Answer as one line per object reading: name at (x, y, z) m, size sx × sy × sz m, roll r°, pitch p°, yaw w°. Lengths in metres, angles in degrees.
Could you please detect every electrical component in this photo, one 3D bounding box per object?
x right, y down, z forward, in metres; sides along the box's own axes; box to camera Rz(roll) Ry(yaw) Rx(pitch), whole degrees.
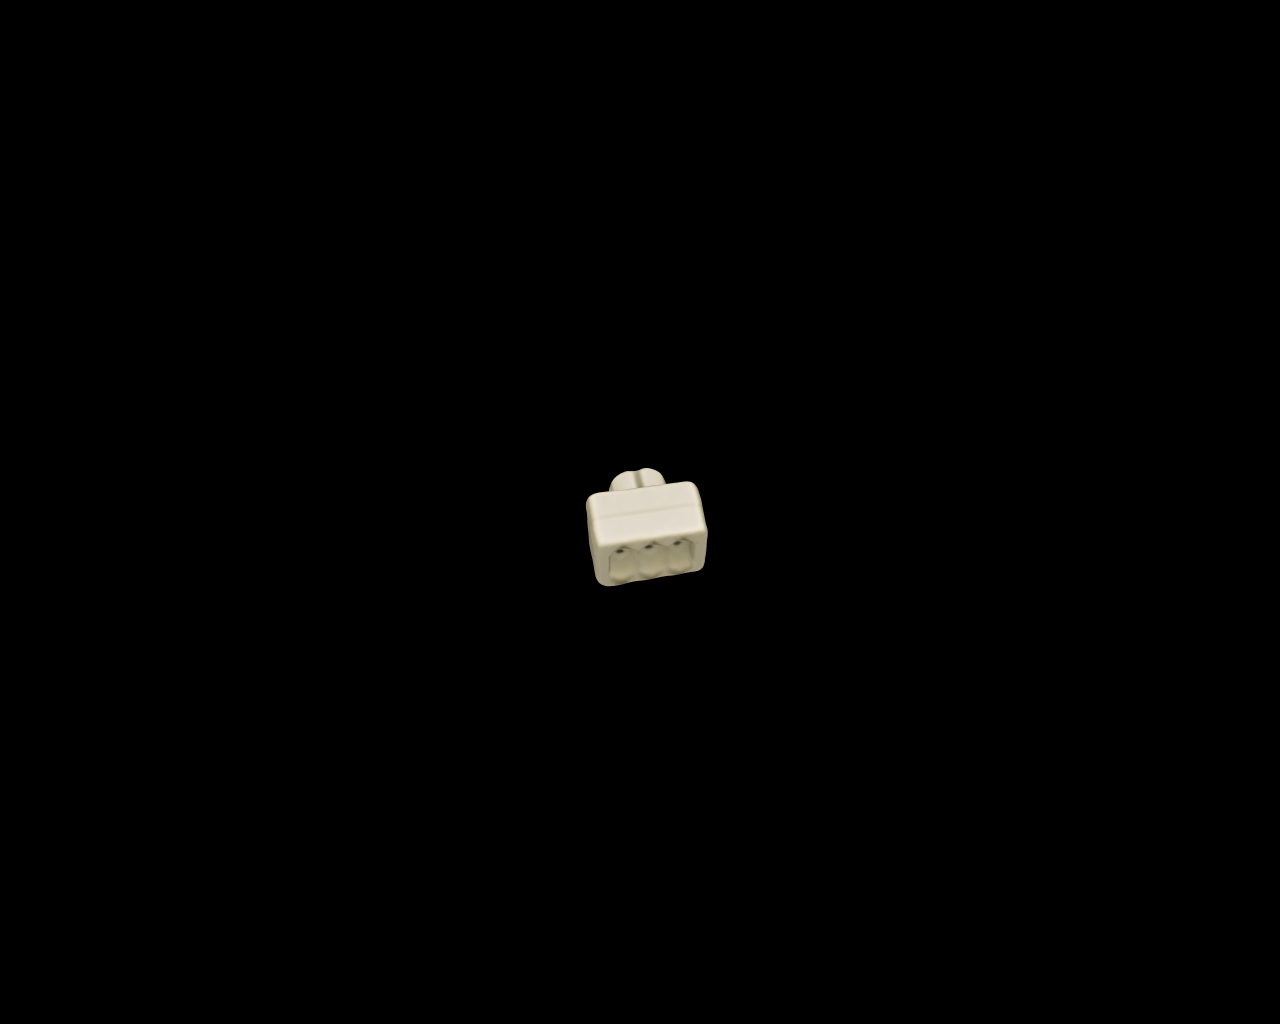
electrical component at (0.001, -0.003, 0.650) m, size 0.066 × 0.077 × 0.047 m, roll -8°, pitch -33°, yaw -5°
